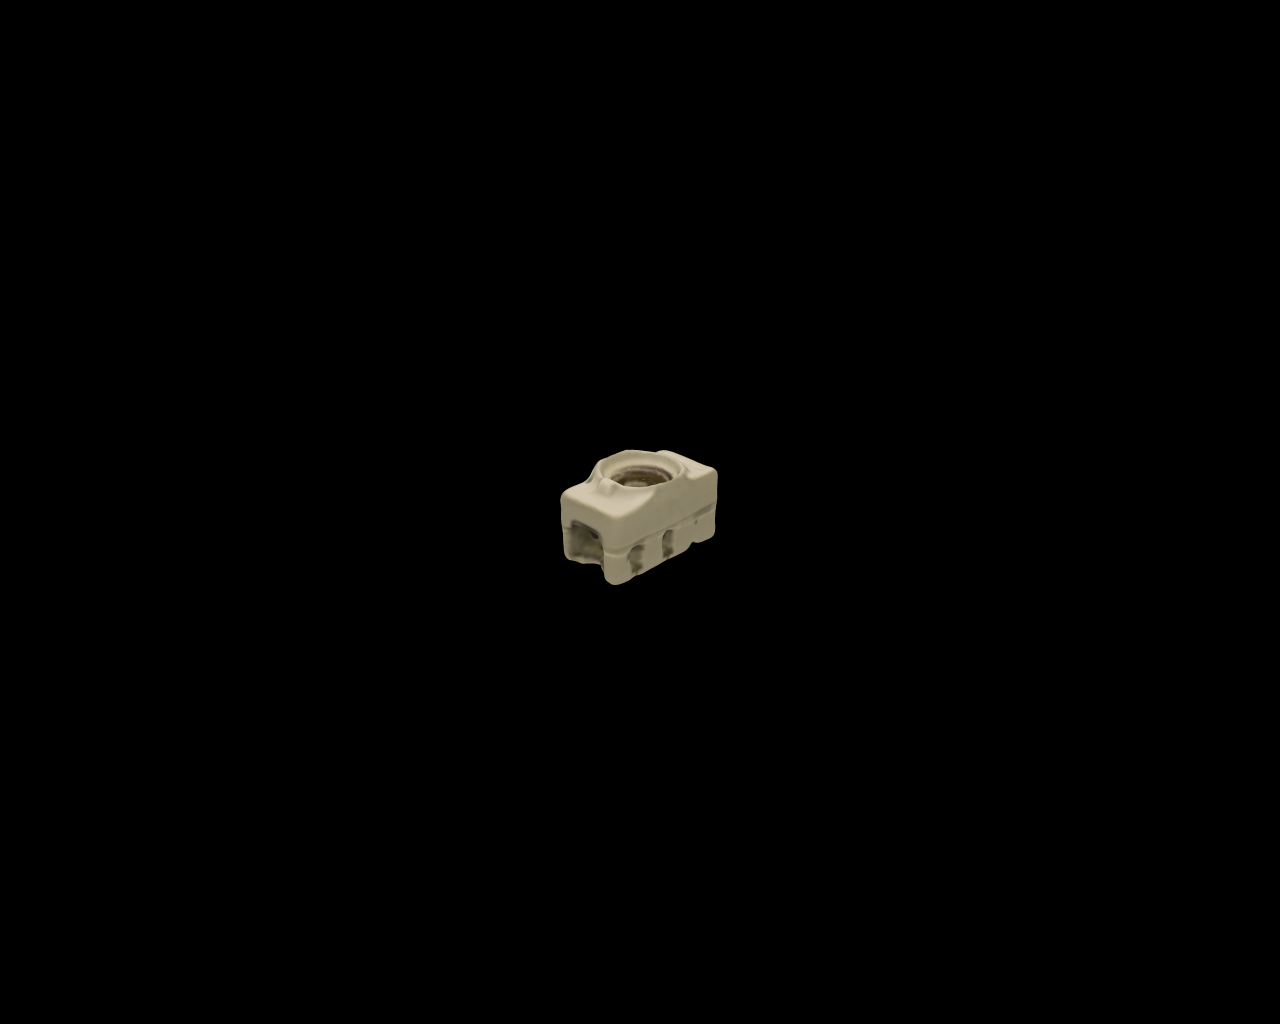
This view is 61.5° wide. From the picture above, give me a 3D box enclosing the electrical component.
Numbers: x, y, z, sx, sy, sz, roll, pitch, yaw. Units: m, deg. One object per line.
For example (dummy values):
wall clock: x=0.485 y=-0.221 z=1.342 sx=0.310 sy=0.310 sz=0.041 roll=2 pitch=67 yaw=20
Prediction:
electrical component: x=0.001 y=-0.003 z=0.650 sx=0.090 sy=0.055 sz=0.050 roll=-25 pitch=37 yaw=-38
